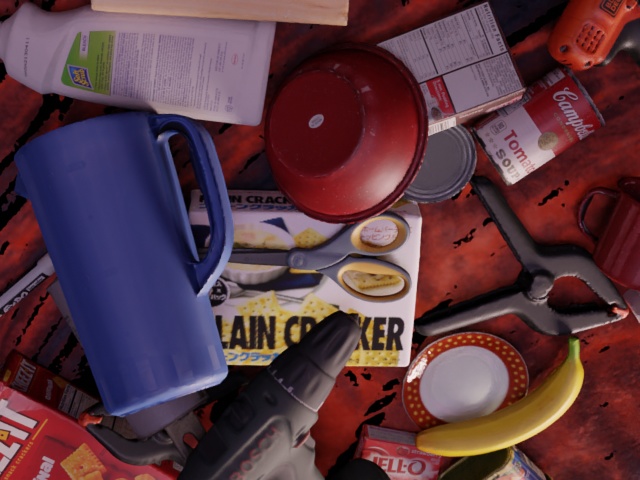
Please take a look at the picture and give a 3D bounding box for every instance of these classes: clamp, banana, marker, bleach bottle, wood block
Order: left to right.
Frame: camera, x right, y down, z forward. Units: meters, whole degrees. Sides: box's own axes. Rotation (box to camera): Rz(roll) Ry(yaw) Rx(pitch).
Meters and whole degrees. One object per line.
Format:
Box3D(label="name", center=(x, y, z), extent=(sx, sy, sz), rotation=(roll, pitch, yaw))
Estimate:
Box3D(label="marker", center=(-0.298, 0.054, 1.029), extent=(0.121, 0.020, 0.020), rotation=(-38, 110, 12))
Box3D(label="bleach bottle", center=(-0.168, -0.165, 0.923), extent=(0.250, 0.068, 0.103), rotation=(9, 111, -4))
Box3D(label="clamp", center=(-0.146, 0.174, 1.047), extent=(0.171, 0.039, 0.120), rotation=(19, 69, -21))
Box3D(label="wood block", center=(-0.080, -0.235, 0.882), extent=(0.206, 0.091, 0.090), rotation=(3, 114, -5))
Box3D(label="banana", center=(0.192, 0.173, 1.079), extent=(0.198, 0.037, 0.069), rotation=(-36, 96, 10))
Box3D(label="clamp", center=(0.200, 0.048, 1.044), extent=(0.209, 0.036, 0.165), rotation=(24, 103, -15))

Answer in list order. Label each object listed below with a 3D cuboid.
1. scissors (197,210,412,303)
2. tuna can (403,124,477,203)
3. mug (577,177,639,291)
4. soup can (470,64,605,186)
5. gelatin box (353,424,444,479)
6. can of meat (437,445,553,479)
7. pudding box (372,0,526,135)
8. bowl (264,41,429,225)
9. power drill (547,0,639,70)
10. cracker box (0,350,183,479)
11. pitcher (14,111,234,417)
Box3D(label="scissors", center=(-0.006, 0.001, 0.954), extent=(0.201, 0.016, 0.096), rotation=(18, 107, -10))
Box3D(label="tuna can", center=(0.100, -0.079, 0.989), extent=(0.086, 0.034, 0.086), rotation=(-1, 113, -3))
Box3D(label="mug", center=(0.298, -0.008, 1.008), extent=(0.117, 0.093, 0.082), rotation=(26, 117, 16))
Box3D(label="soup can", center=(0.195, -0.104, 0.966), extent=(0.102, 0.068, 0.068), rotation=(-34, 111, 11))
Box3D(label="gelatin box", center=(0.079, 0.238, 1.123), extent=(0.089, 0.030, 0.073), rotation=(12, 112, -9))
Box3D(label="can of meat", center=(0.184, 0.264, 1.122), extent=(0.102, 0.057, 0.084), rotation=(-39, 114, 13))
Box3D(label="pudding box", center=(0.113, -0.148, 0.939), extent=(0.113, 0.039, 0.090), rotation=(-20, 80, 3))
Box3D(label="bowl", center=(0.009, -0.096, 0.917), extent=(0.162, 0.055, 0.162), rotation=(-2, 85, 28))
Box3D(label="power drill", center=(0.310, -0.200, 0.930), extent=(0.187, 0.057, 0.184), rotation=(29, 95, -16))
Box3D(label="cracker box", center=(-0.266, 0.237, 1.080), extent=(0.213, 0.072, 0.164), rotation=(33, 107, -15))
Box3D(label="pitcher", center=(-0.154, 0.017, 0.907), extent=(0.144, 0.149, 0.243), rotation=(-16, 83, -28))
